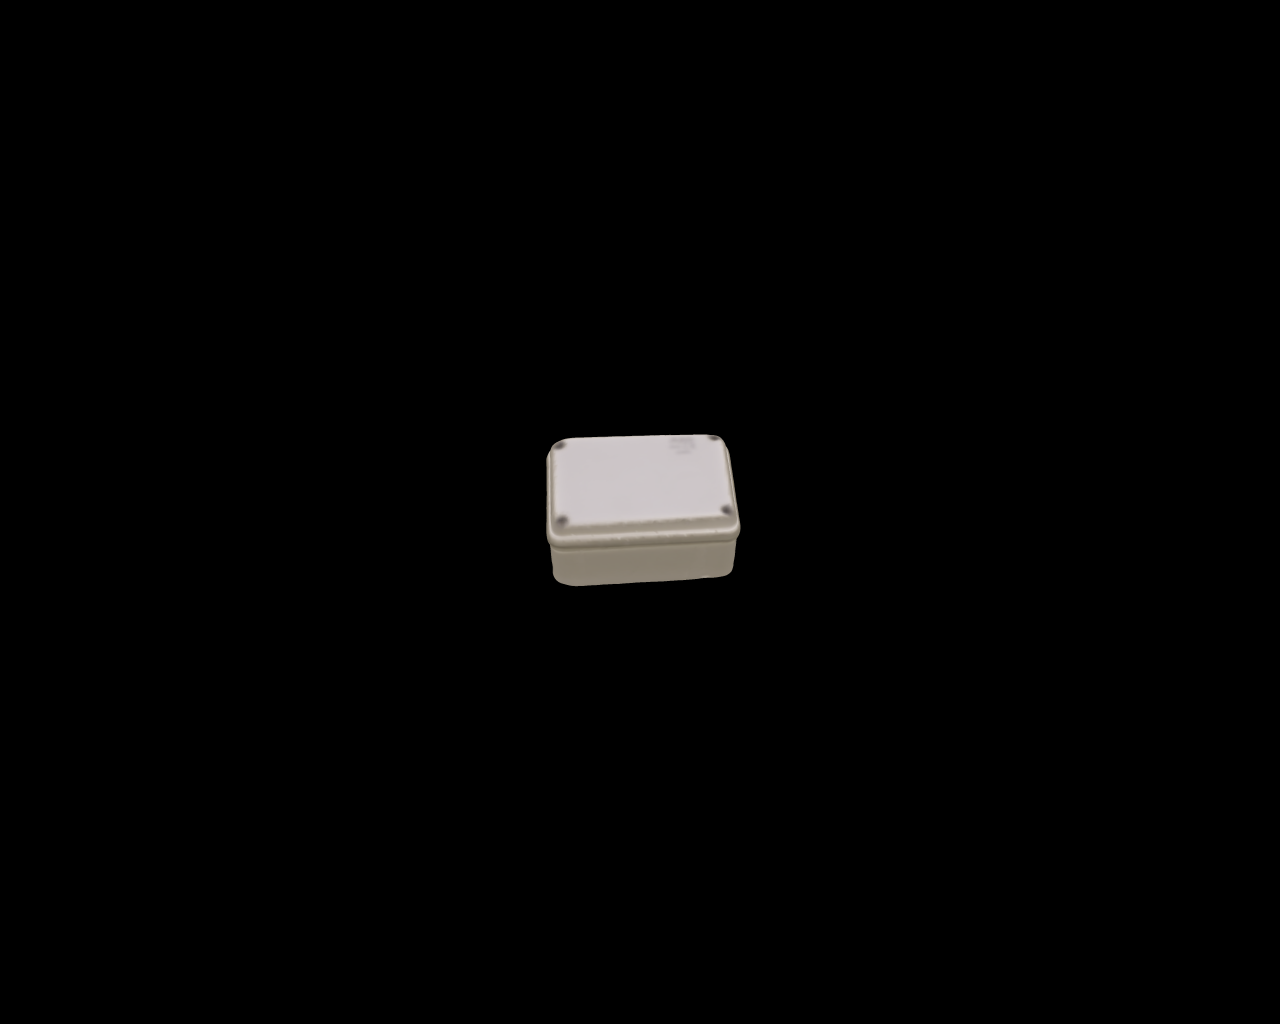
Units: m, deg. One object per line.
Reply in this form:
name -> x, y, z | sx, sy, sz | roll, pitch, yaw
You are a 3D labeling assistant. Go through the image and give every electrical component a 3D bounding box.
electrical component -> 0.001, -0.003, 0.650 | 0.113, 0.078, 0.057 | -2, -40, -2
